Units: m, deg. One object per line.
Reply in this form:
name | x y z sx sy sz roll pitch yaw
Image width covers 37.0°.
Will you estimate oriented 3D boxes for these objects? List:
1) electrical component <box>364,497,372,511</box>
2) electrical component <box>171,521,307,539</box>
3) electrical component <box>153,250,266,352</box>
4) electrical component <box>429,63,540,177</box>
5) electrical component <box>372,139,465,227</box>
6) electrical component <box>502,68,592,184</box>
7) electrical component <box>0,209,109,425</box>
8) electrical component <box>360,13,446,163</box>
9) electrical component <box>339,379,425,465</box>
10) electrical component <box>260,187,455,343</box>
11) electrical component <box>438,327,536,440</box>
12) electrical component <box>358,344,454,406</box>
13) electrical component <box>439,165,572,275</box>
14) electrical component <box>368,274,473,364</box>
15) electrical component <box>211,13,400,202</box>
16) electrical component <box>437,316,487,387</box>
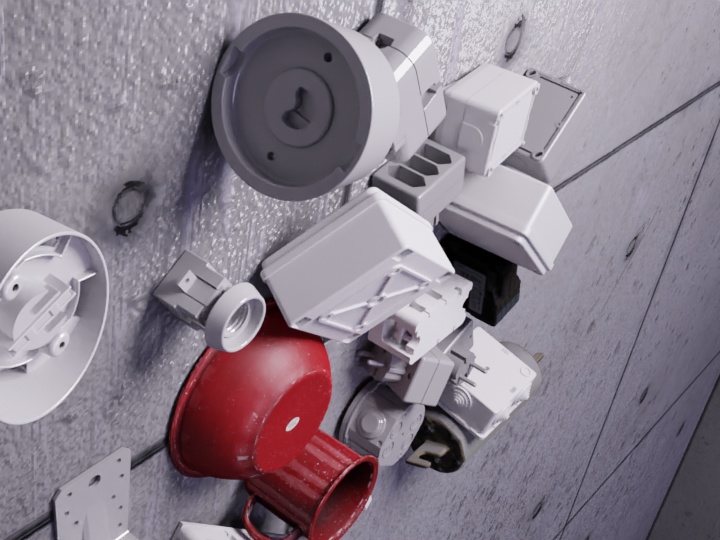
electrical component | -0.022 0.227 1.050 0.055 0.048 0.066 -38 147 -24
electrical component | -0.089 0.282 0.908 0.186 0.060 0.105 22 96 -46
electrical component | -0.095 0.022 0.699 0.048 0.055 0.066 -54 153 -13
electrical component | 0.105 -0.130 0.901 0.096 0.061 0.061 -41 149 -48
electrical component | 0.047 -0.057 0.882 0.066 0.047 0.076 -42 149 -33
electrical component | 0.172 -0.138 1.005 0.096 0.062 0.061 -57 154 -7
electrical component | -0.172 0.021 0.550 0.099 0.064 0.099 -42 148 -33
electrical component | 0.019 -0.123 0.756 0.059 0.054 0.095 -51 152 -19
electrical component | 0.021 0.147 1.037 0.080 0.051 0.080 -42 148 -33
electrical component | 0.000 0.000 0.798 0.109 0.056 0.109 -34 158 14
electrical component | 0.128 0.118 1.146 0.100 0.100 0.048 -35 158 -41
electrical component | 0.034 0.086 0.992 0.077 0.066 0.047 13 107 -33
electrical component | 0.121 -0.053 0.949 0.056 0.109 0.109 -61 154 -5
electrical component | 0.051 0.035 0.972 0.089 0.056 0.050 -34 143 -43
electrical component | -0.028 -0.097 0.645 0.060 0.108 0.108 -19 132 -62
electrical component | 0.091 0.091 1.076 0.083 0.076 0.047 -47 151 -25
